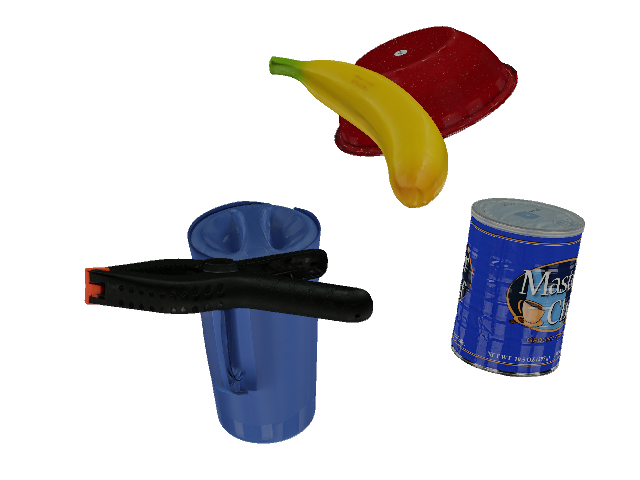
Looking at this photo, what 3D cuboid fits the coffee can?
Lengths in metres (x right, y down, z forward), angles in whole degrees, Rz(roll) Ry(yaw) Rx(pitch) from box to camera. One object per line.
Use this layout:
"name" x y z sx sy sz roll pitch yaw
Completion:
"coffee can" 0.181 0.041 0.989 0.103 0.140 0.103 6 17 -2

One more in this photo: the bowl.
"bowl" 0.078 -0.133 0.884 0.162 0.055 0.162 -20 24 9

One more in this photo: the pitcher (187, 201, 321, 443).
"pitcher" -0.067 0.094 1.109 0.149 0.243 0.145 -14 31 -21

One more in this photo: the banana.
"banana" 0.036 -0.071 0.667 0.069 0.037 0.198 -14 34 -22

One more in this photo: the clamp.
"clamp" -0.069 0.035 0.806 0.209 0.036 0.165 -2 10 -19
